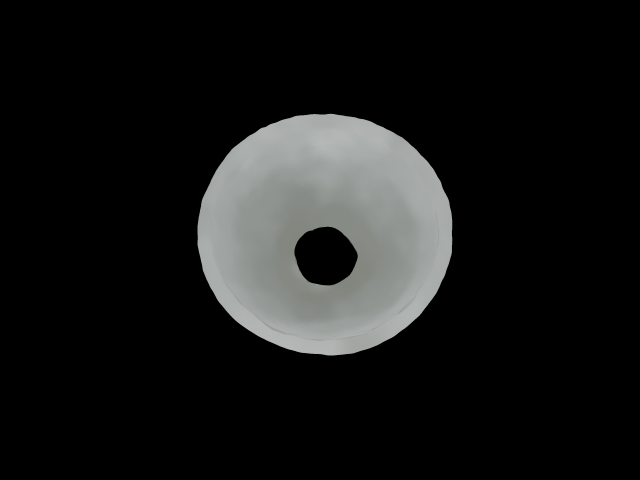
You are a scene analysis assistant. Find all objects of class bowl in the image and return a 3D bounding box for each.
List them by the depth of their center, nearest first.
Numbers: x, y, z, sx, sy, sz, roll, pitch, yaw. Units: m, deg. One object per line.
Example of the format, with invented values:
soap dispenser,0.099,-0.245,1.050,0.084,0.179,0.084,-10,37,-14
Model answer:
bowl,0.004,0.001,0.400,0.167,0.075,0.167,0,70,0
